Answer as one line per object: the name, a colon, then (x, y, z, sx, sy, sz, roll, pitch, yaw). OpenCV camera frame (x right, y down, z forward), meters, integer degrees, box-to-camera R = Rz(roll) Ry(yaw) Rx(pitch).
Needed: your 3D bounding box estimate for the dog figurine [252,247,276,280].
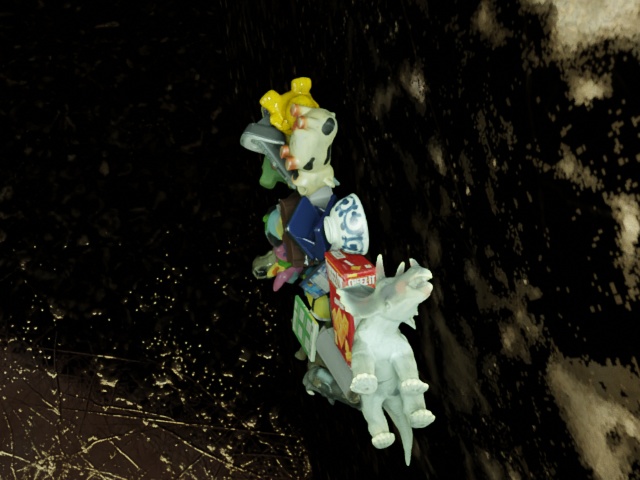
dog figurine: (-0.120, 0.024, 1.614, 0.121, 0.191, 0.172, 92, 164, -51)

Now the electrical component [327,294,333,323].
electrical component: (0.052, 0.174, 1.262, 0.075, 0.048, 0.119, 149, 111, -79)

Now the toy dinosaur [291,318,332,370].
toy dinosaur: (0.010, 0.290, 1.456, 0.472, 0.105, 0.198, -150, 53, -62)

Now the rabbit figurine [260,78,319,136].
rabbit figurine: (-0.052, -0.263, 1.158, 0.173, 0.122, 0.162, -142, 37, -73)

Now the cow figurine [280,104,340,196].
cow figurine: (-0.013, -0.176, 1.099, 0.086, 0.127, 0.194, -113, 30, -46)

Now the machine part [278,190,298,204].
machine part: (-0.088, -0.098, 1.523, 0.039, 0.139, 0.084, 21, 135, 23)

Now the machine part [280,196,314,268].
machine part: (-0.058, -0.019, 1.287, 0.179, 0.056, 0.179, 171, 89, -81)

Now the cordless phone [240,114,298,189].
cordless phone: (-0.107, -0.198, 1.290, 0.184, 0.089, 0.146, 55, 169, -4)

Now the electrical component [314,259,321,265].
electrical component: (-0.003, -0.004, 1.334, 0.134, 0.058, 0.114, -131, 30, -69)

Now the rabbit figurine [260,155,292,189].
rabbit figurine: (-0.109, -0.213, 1.534, 0.170, 0.121, 0.159, 25, -124, -85)

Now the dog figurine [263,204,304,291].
dog figurine: (-0.102, 0.028, 1.466, 0.219, 0.191, 0.109, -59, 35, 17)

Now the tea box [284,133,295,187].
tea box: (-0.053, -0.211, 1.350, 0.169, 0.068, 0.098, 115, 142, -71)

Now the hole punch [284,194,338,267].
hole punch: (0.002, -0.027, 1.148, 0.115, 0.092, 0.142, 53, -135, -37)

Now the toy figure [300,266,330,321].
toy figure: (-0.002, 0.132, 1.410, 0.180, 0.082, 0.089, -108, 12, -45)

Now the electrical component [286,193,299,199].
electrical component: (-0.053, -0.105, 1.397, 0.078, 0.102, 0.045, 21, 136, 37)

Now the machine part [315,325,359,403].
machine part: (0.056, 0.274, 1.196, 0.243, 0.079, 0.079, -128, 28, -49)

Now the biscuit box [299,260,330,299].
biscuit box: (0.010, 0.088, 1.251, 0.059, 0.063, 0.202, 43, 161, -1)

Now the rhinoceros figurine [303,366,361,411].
rhinoceros figurine: (0.037, 0.344, 1.275, 0.191, 0.073, 0.112, 8, 145, 39)

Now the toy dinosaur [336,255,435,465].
toy dinosaur: (0.103, 0.198, 0.866, 0.192, 0.131, 0.404, -95, -1, -45)
